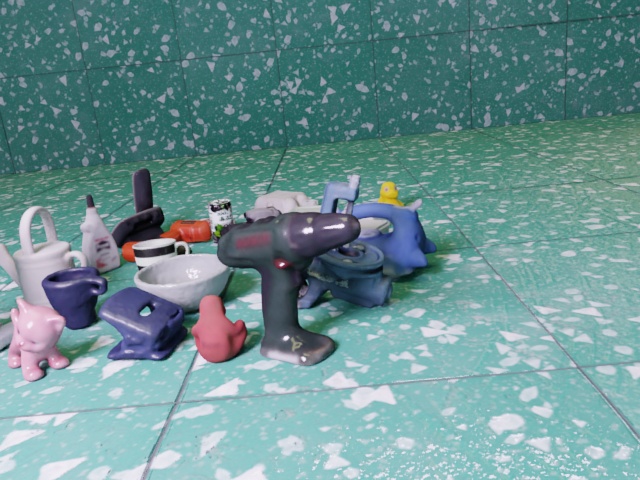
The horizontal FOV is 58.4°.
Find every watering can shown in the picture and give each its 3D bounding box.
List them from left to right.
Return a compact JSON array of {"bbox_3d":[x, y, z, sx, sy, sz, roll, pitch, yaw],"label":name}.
[{"bbox_3d":[-0.516,0.035,1.054,0.173,0.194,0.100,-10,17,-13],"label":"watering can"}]

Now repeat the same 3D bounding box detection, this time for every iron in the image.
[{"bbox_3d":[0.084,-0.008,1.090,0.257,0.141,0.119,1,18,22],"label":"iron"}]

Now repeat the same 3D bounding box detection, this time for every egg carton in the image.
[{"bbox_3d":[-0.103,-0.091,1.560,0.149,0.069,0.107,7,21,37],"label":"egg carton"}]

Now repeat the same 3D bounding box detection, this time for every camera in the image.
[{"bbox_3d":[-0.152,-0.022,1.288,0.137,0.101,0.143,-10,17,-14],"label":"camera"}]

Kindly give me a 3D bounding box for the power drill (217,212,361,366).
[{"bbox_3d":[-0.037,0.059,0.784,0.228,0.208,0.076,5,20,32],"label":"power drill"}]

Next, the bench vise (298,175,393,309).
[{"bbox_3d":[0.008,0.007,0.926,0.207,0.220,0.121,-5,17,2],"label":"bench vise"}]

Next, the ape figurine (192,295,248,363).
[{"bbox_3d":[-0.148,0.122,0.817,0.077,0.092,0.076,-1,17,15],"label":"ape figurine"}]

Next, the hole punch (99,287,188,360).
[{"bbox_3d":[-0.261,0.121,0.860,0.101,0.091,0.109,-3,17,11],"label":"hole punch"}]

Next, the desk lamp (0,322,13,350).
[{"bbox_3d":[-0.573,0.087,0.863,0.117,0.214,0.203,-1,17,15],"label":"desk lamp"}]

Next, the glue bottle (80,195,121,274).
[{"bbox_3d":[-0.486,-0.014,1.245,0.037,0.173,0.078,5,20,32],"label":"glue bottle"}]

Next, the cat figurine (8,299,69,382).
[{"bbox_3d":[-0.411,0.133,0.824,0.127,0.118,0.067,9,22,41],"label":"cat figurine"}]

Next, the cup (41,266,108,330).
[{"bbox_3d":[-0.400,0.101,0.966,0.117,0.095,0.092,0,18,20],"label":"cup"}]

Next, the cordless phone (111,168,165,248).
[{"bbox_3d":[-0.469,-0.081,1.445,0.094,0.185,0.148,2,18,24],"label":"cordless phone"}]

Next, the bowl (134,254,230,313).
[{"bbox_3d":[-0.236,0.083,1.009,0.167,0.075,0.167,-5,16,2],"label":"bowl"}]

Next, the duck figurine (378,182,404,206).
[{"bbox_3d":[0.181,-0.111,1.504,0.077,0.086,0.104,-9,17,-11],"label":"duck figurine"}]
